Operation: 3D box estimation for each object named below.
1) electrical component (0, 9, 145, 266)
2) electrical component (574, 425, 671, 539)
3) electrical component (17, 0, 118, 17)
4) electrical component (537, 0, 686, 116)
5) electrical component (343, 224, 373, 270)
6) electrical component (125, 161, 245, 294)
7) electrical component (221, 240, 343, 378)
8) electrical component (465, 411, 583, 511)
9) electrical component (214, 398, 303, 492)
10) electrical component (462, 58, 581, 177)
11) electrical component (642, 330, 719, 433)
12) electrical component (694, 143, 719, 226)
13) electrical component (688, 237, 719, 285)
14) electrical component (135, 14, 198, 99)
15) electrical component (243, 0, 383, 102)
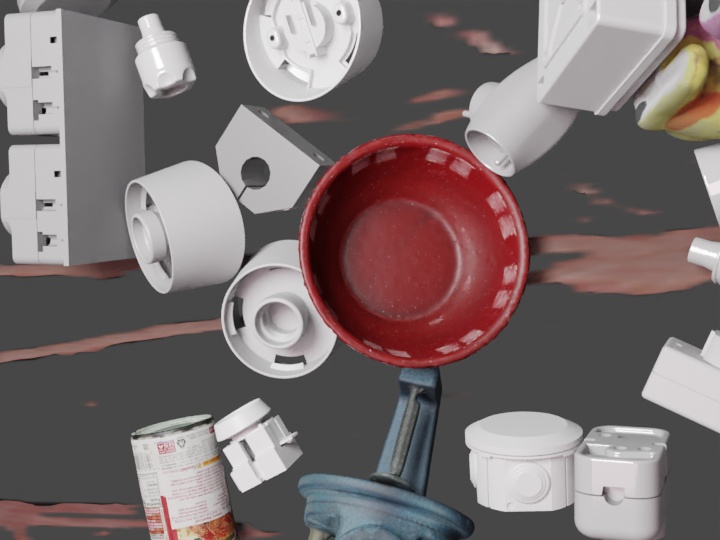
[{"bbox_3d":[-0.223,-0.100,0.841,0.060,0.105,0.186,1,95,21],"label":"electrical component"},{"bbox_3d":[0.175,0.143,0.712,0.054,0.095,0.059,1,95,21],"label":"electrical component"},{"bbox_3d":[-0.234,-0.229,0.849,0.080,0.080,0.051,-25,80,21],"label":"electrical component"},{"bbox_3d":[0.153,-0.169,0.668,0.056,0.108,0.108,8,71,-8],"label":"electrical component"},{"bbox_3d":[0.000,0.000,0.798,0.040,0.040,0.078,-22,87,22],"label":"electrical component"},{"bbox_3d":[-0.139,-0.032,0.830,0.099,0.064,0.099,37,136,47],"label":"electrical component"},{"bbox_3d":[-0.056,0.031,0.823,0.099,0.064,0.099,3,105,11],"label":"electrical component"},{"bbox_3d":[0.114,0.131,0.744,0.080,0.080,0.051,0,99,21],"label":"electrical component"},{"bbox_3d":[-0.082,0.134,0.839,0.066,0.048,0.055,-30,91,21],"label":"electrical component"},{"bbox_3d":[0.102,-0.109,0.739,0.077,0.043,0.079,-46,35,-14],"label":"electrical component"},{"bbox_3d":[0.241,0.064,0.705,0.083,0.047,0.075,25,103,18],"label":"electrical component"},{"bbox_3d":[0.246,-0.059,0.690,0.047,0.055,0.055,-19,88,18],"label":"electrical component"},{"bbox_3d":[0.246,-0.004,0.700,0.062,0.048,0.048,19,101,26],"label":"electrical component"},{"bbox_3d":[-0.156,-0.169,0.842,0.043,0.043,0.062,-22,85,22],"label":"electrical component"},{"bbox_3d":[-0.034,-0.176,0.779,0.099,0.064,0.099,9,110,24],"label":"electrical component"}]
